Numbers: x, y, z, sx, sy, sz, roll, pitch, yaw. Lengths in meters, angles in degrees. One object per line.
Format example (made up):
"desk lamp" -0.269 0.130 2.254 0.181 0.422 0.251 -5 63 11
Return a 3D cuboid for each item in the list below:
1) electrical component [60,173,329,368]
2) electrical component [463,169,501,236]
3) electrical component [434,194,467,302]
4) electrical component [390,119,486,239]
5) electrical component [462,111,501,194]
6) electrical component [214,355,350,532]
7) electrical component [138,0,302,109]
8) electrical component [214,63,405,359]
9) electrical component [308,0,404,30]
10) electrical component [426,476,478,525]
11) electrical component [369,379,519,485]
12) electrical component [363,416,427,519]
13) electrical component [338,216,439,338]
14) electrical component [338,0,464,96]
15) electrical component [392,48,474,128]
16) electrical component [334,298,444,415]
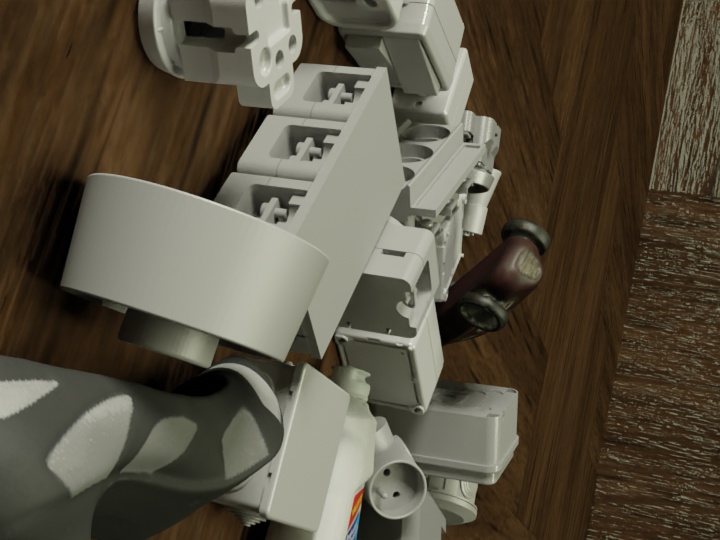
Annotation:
"electrical component" -0.074 0.007 0.456 0.108 0.108 0.060 38 69 -68
"electrical component" 0.104 -0.065 1.006 0.044 0.044 0.065 9 94 -70
"electrical component" 0.047 -0.026 0.844 0.096 0.061 0.061 -61 155 -58
"electrical component" 0.035 -0.056 0.762 0.121 0.079 0.063 -51 143 -55
"electrical component" 0.089 -0.099 0.928 0.078 0.058 0.057 26 70 -69
"electrical component" -0.050 0.103 0.638 0.099 0.048 0.099 49 52 -65
"electrical component" -0.065 -0.116 0.496 0.058 0.057 0.078 -55 147 -52
"electrical component" -0.031 -0.038 0.612 0.089 0.062 0.150 78 28 -44
"electrical component" -0.005 -0.192 0.633 0.095 0.054 0.059 49 52 -65
"electrical component" 0.066 0.192 0.952 0.080 0.080 0.051 64 35 -58
"electrical component" 0.068 0.129 0.881 0.078 0.113 0.057 -30 122 -65
"electrical component" 0.010 0.134 0.789 0.079 0.044 0.077 68 -13 -13
"electrical component" 0.000 0.000 0.673 0.055 0.089 0.050 -62 153 -43
"electrical component" 0.027 -0.163 0.720 0.096 0.062 0.061 48 53 -65
"electrical component" 0.051 -0.146 0.818 0.076 0.047 0.065 66 38 -57
"electrical component" 0.024 0.052 0.801 0.096 0.062 0.061 77 29 -45
